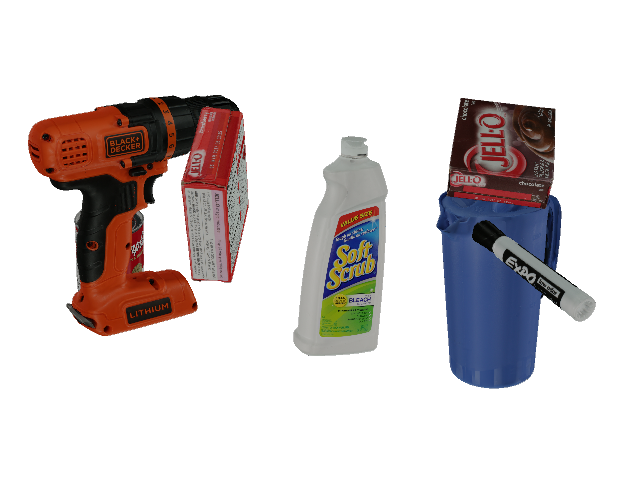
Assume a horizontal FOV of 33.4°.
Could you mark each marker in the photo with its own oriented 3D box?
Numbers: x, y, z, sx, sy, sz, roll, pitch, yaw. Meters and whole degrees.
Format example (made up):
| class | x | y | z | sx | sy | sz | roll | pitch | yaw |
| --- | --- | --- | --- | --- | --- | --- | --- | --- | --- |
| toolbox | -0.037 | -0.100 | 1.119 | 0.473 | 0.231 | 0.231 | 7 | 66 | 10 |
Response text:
| class | x | y | z | sx | sy | sz | roll | pitch | yaw |
| --- | --- | --- | --- | --- | --- | --- | --- | --- | --- |
| marker | 0.148 | 0.018 | 0.758 | 0.020 | 0.020 | 0.121 | 0 | 28 | -33 |

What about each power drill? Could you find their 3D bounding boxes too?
| class | x | y | z | sx | sy | sz | roll | pitch | yaw |
| --- | --- | --- | --- | --- | --- | --- | --- | --- | --- |
| power drill | -0.146 | -0.025 | 0.889 | 0.184 | 0.188 | 0.057 | -14 | 23 | -32 |

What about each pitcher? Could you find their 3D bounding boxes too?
| class | x | y | z | sx | sy | sz | roll | pitch | yaw |
| --- | --- | --- | --- | --- | --- | --- | --- | --- | --- |
| pitcher | 0.225 | 0.054 | 1.339 | 0.149 | 0.243 | 0.145 | 1 | 21 | 11 |

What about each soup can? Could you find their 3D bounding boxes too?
| class | x | y | z | sx | sy | sz | roll | pitch | yaw |
| --- | --- | --- | --- | --- | --- | --- | --- | --- | --- |
| soup can | -0.212 | 0.022 | 1.079 | 0.068 | 0.102 | 0.068 | 3 | 29 | -2 |

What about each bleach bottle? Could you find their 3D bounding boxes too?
| class | x | y | z | sx | sy | sz | roll | pitch | yaw |
| --- | --- | --- | --- | --- | --- | --- | --- | --- | --- |
| bleach bottle | 0.025 | 0.006 | 1.240 | 0.102 | 0.251 | 0.068 | -2 | 17 | -17 |

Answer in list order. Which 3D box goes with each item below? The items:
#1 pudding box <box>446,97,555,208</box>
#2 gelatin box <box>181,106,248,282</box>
| class | x | y | z | sx | sy | sz | roll | pitch | yaw |
| --- | --- | --- | --- | --- | --- | --- | --- | --- | --- |
| pudding box | 0.164 | -0.080 | 0.967 | 0.090 | 0.039 | 0.113 | 8 | 41 | 7 |
| gelatin box | -0.067 | -0.029 | 0.686 | 0.030 | 0.073 | 0.089 | 4 | -44 | 4 |
